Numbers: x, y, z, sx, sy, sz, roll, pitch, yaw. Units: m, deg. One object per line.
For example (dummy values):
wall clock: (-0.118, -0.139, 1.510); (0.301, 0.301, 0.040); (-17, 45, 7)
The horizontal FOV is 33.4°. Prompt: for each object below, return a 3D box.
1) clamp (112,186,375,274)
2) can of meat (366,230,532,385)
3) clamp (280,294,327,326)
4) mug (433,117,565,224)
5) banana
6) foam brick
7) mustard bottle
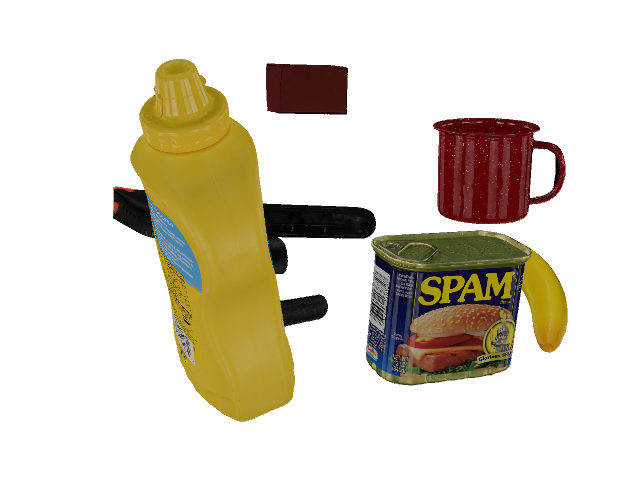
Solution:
clamp: (-0.078, -0.013, 0.828); (0.210, 0.036, 0.164); (8, 13, 18)
can of meat: (0.081, 0.043, 0.695); (0.102, 0.084, 0.057); (-3, 19, -23)
clamp: (-0.082, 0.071, 1.051); (0.120, 0.039, 0.171); (13, 19, 27)
mug: (0.157, -0.061, 0.945); (0.117, 0.081, 0.093); (4, 15, 13)
banana: (0.211, 0.045, 1.109); (0.069, 0.037, 0.198); (-32, 38, -4)
foam brick: (-0.015, -0.162, 1.146); (0.078, 0.051, 0.053); (-1, 12, -18)
mustard bottle: (-0.056, -0.004, 0.537); (0.058, 0.191, 0.096); (-20, 41, -15)
